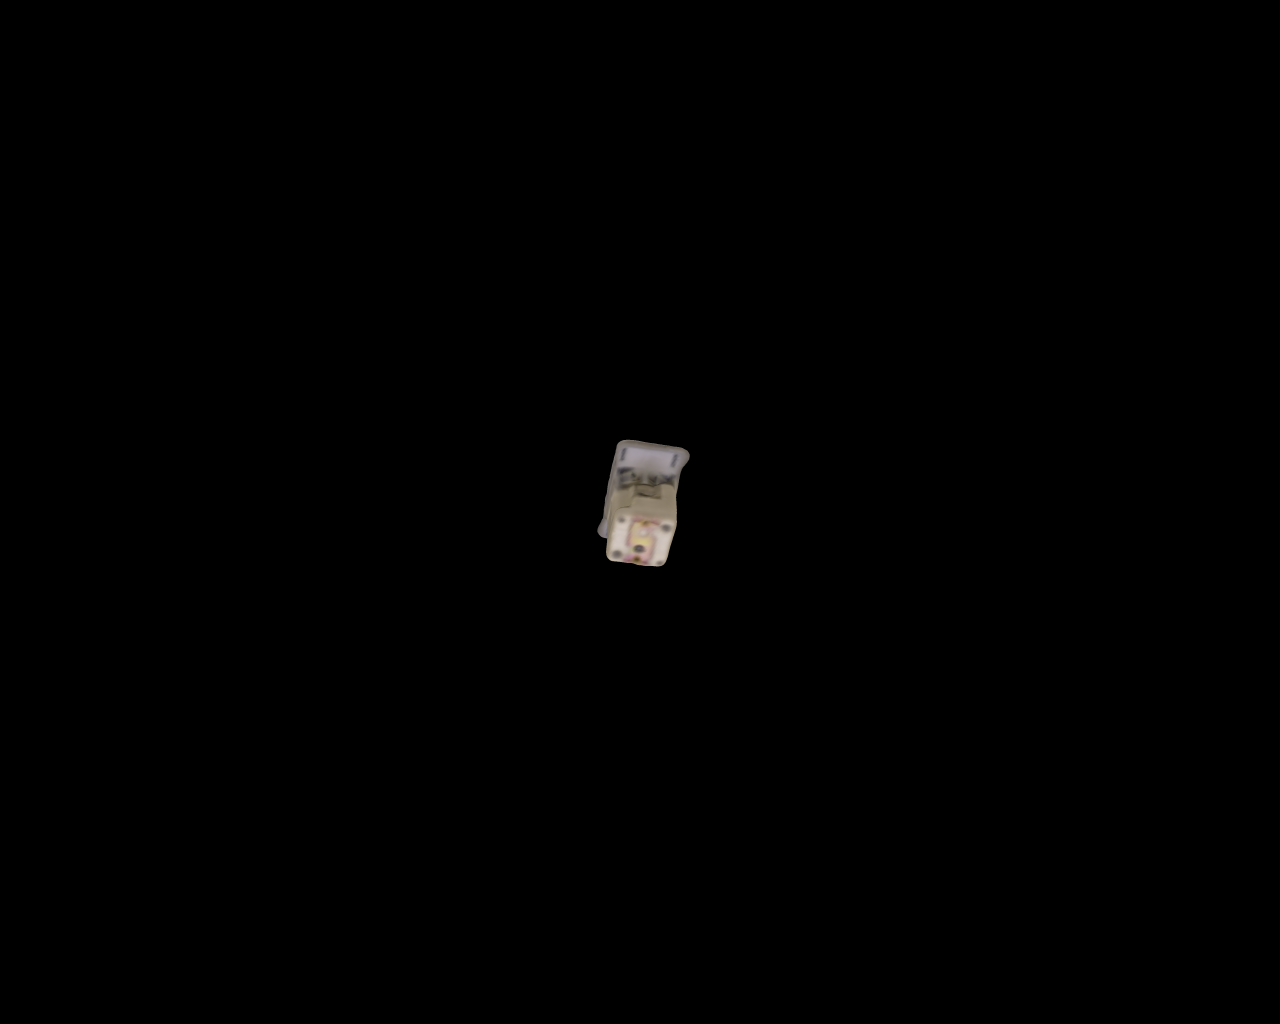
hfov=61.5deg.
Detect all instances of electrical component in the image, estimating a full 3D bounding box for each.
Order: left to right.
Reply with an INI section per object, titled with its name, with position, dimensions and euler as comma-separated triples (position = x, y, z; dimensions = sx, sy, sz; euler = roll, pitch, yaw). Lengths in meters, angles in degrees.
[electrical component]
position = 0.001, -0.003, 0.650
dimensions = 0.042, 0.080, 0.064
euler = 7, 43, -7
